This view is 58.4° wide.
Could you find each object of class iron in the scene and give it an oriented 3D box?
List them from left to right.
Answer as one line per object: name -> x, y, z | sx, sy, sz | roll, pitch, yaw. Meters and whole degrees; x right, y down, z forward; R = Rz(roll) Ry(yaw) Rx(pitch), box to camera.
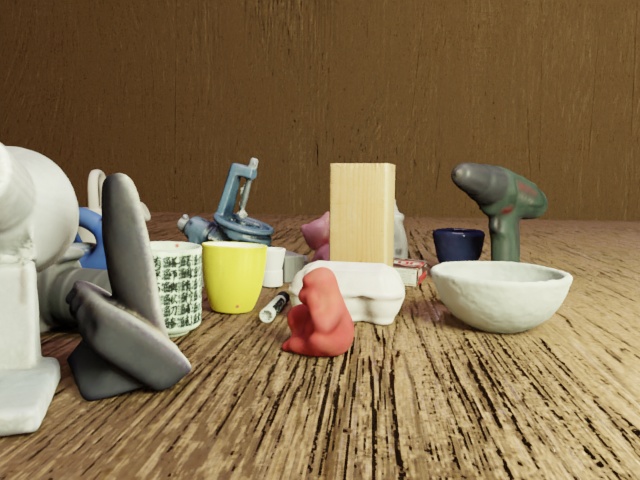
iron -> -0.350, 0.015, 0.863 | 0.257, 0.141, 0.119 | 5, 8, 34

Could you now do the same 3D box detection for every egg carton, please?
egg carton -> 0.037, 0.068, 0.757 | 0.150, 0.069, 0.107 | 2, 6, 8

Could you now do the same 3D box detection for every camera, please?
camera -> -0.297, 0.059, 0.655 | 0.136, 0.101, 0.143 | 2, 6, 14

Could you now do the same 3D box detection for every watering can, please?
watering can -> -0.434, -0.044, 1.152 | 0.173, 0.194, 0.100 | -2, 7, -26

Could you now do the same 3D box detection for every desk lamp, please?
desk lamp -> -0.266, 0.022, 0.469 | 0.118, 0.213, 0.202 | -1, 7, -19

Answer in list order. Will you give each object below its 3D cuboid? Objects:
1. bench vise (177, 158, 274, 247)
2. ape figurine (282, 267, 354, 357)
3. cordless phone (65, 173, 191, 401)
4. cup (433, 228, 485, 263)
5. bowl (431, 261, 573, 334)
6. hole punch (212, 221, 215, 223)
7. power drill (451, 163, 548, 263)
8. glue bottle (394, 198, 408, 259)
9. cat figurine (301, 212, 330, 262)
bench vise -> -0.184, -0.049, 1.109 | 0.207, 0.220, 0.121 | 1, 6, 1
ape figurine -> -0.001, 0.073, 0.597 | 0.076, 0.092, 0.077 | 0, 6, -8
cordless phone -> -0.176, 0.033, 0.514 | 0.094, 0.185, 0.147 | -4, 8, -34
cup -> 0.250, 0.027, 1.041 | 0.091, 0.095, 0.118 | 2, 6, 14
bowl -> 0.221, 0.073, 0.710 | 0.167, 0.075, 0.167 | 1, 6, 0
hole punch -> -0.183, 0.002, 1.233 | 0.109, 0.091, 0.101 | -1, 7, -17
power drill -> 0.280, -0.014, 0.902 | 0.230, 0.208, 0.075 | -5, 9, -43
glue bottle -> 0.141, -0.027, 1.164 | 0.078, 0.173, 0.037 | 1, 6, 6
cat figurine -> 0.010, 0.004, 1.118 | 0.067, 0.118, 0.127 | -2, 7, -27
